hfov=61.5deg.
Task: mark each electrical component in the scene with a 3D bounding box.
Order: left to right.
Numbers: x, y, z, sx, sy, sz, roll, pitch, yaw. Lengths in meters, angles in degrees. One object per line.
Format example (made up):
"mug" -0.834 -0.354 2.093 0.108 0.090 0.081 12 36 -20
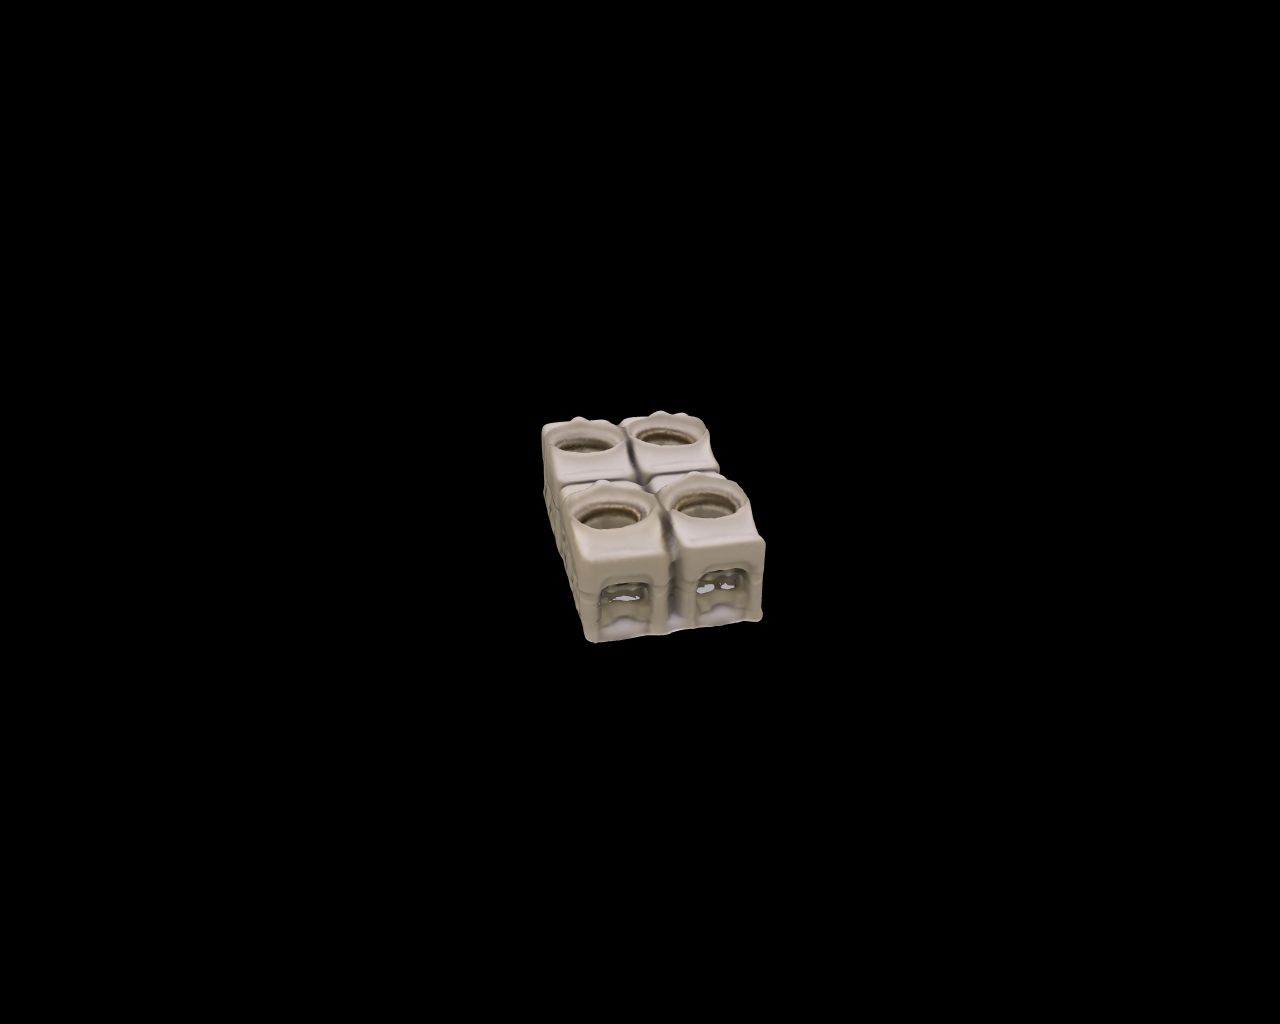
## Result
"electrical component" 0.001 -0.003 0.650 0.105 0.060 0.186 -5 29 -10
